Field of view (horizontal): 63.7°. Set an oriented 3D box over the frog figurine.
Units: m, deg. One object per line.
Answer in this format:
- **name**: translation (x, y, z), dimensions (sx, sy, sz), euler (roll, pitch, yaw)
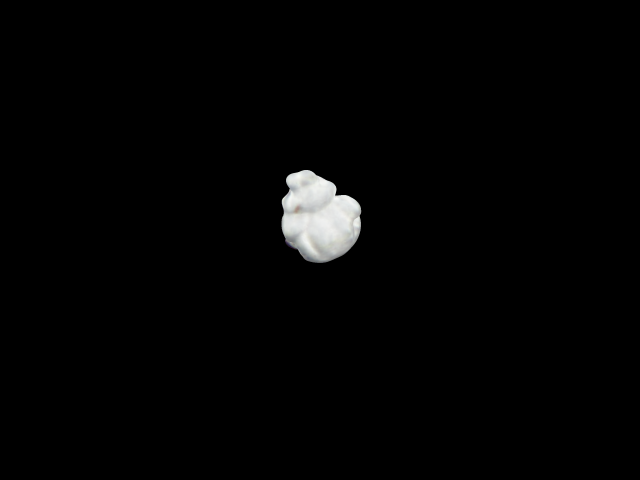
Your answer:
- **frog figurine**: translation (0.003, -0.043, 0.850), dimensions (0.137, 0.125, 0.155), euler (-11, -38, -9)
